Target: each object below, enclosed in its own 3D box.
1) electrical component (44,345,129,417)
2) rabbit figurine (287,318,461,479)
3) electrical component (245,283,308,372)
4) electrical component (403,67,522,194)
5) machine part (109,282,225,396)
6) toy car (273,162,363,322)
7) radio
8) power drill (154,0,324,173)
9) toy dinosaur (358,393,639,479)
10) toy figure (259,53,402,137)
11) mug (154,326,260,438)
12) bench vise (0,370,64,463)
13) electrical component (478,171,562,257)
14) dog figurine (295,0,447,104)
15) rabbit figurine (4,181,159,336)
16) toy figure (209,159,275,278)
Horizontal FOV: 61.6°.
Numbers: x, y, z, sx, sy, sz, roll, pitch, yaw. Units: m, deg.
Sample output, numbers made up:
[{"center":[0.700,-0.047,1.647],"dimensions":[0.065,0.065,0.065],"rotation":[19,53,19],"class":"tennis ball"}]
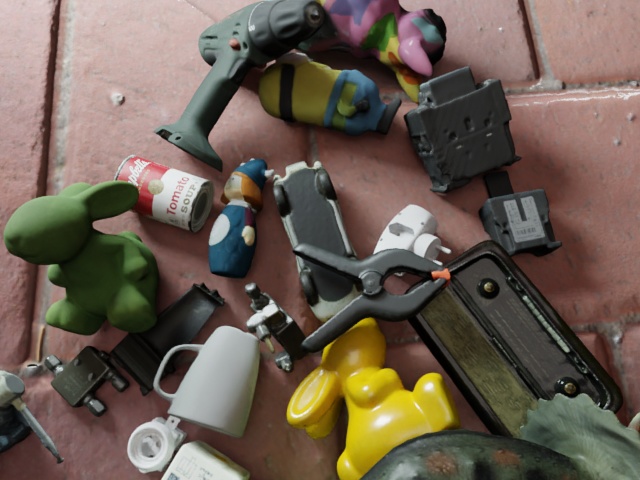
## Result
[{"center":[-0.268,0.153,0.614],"dimensions":[0.094,0.021,0.063],"rotation":[38,76,12],"class":"electrical component"},{"center":[0.050,0.166,0.576],"dimensions":[0.162,0.121,0.173],"rotation":[-26,56,5],"class":"rabbit figurine"},{"center":[-0.050,0.101,0.595],"dimensions":[0.045,0.102,0.078],"rotation":[-41,52,-14],"class":"electrical component"},{"center":[0.172,-0.137,0.660],"dimensions":[0.115,0.058,0.134],"rotation":[-25,101,-8],"class":"electrical component"},{"center":[-0.172,0.105,0.622],"dimensions":[0.139,0.039,0.084],"rotation":[-43,72,-10],"class":"machine part"},{"center":[-0.001,-0.002,0.646],"dimensions":[0.073,0.056,0.202],"rotation":[-18,73,1],"class":"toy car"},{"center":[0.205,0.122,0.594],"dimensions":[0.131,0.073,0.229],"rotation":[-34,77,-6],"class":"radio"},{"center":[-0.107,-0.189,0.640],"dimensions":[0.086,0.232,0.207],"rotation":[23,92,-37],"class":"power drill"},{"center":[0.126,0.224,0.450],"dimensions":[0.405,0.131,0.192],"rotation":[4,77,-9],"class":"toy dinosaur"},{"center":[0.009,-0.179,0.687],"dimensions":[0.180,0.082,0.089],"rotation":[23,72,5],"class":"toy figure"},{"center":[-0.118,0.146,0.586],"dimensions":[0.109,0.081,0.107],"rotation":[25,64,-9],"class":"mug"},{"center":[-0.397,0.210,0.495],"dimensions":[0.224,0.240,0.129],"rotation":[-29,78,8],"class":"bench vise"},{"center":[0.239,-0.035,0.659],"dimensions":[0.075,0.047,0.119],"rotation":[-7,75,-2],"class":"electrical component"},{"center":[0.055,-0.265,0.701],"dimensions":[0.191,0.108,0.219],"rotation":[-34,79,-11],"class":"dog figurine"},{"center":[-0.245,0.007,0.571],"dimensions":[0.121,0.170,0.159],"rotation":[1,59,20],"class":"rabbit figurine"},{"center":[-0.096,-0.031,0.649],"dimensions":[0.064,0.057,0.154],"rotation":[4,74,20],"class":"toy figure"}]
